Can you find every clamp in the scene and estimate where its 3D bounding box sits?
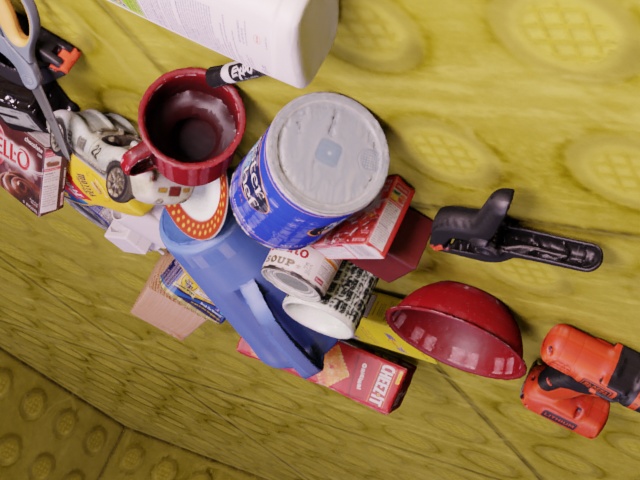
[{"bbox_3d":[0.146,-0.010,0.921,0.120,0.039,0.172,39,157,-32],"label":"clamp"},{"bbox_3d":[-0.326,-0.189,1.046,0.210,0.036,0.164,19,151,14],"label":"clamp"}]

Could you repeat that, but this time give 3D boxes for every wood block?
[{"bbox_3d":[-0.192,0.067,1.473,0.090,0.090,0.206,29,161,-8],"label":"wood block"}]

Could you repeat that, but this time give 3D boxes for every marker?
[{"bbox_3d":[-0.058,-0.140,0.871,0.020,0.020,0.121,37,158,-30],"label":"marker"}]

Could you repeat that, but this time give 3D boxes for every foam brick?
[{"bbox_3d":[0.068,0.001,1.030,0.051,0.053,0.078,29,162,-8],"label":"foam brick"}]

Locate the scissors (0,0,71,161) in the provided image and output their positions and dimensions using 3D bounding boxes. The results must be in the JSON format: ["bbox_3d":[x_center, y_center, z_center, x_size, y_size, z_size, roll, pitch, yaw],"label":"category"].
[{"bbox_3d":[-0.286,-0.163,0.994,0.096,0.016,0.202,19,138,17],"label":"scissors"}]

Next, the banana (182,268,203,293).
[{"bbox_3d":[-0.142,0.012,1.247,0.070,0.037,0.198,12,136,31],"label":"banana"}]

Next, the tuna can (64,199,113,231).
[{"bbox_3d":[-0.289,-0.049,1.352,0.086,0.033,0.086,35,168,8],"label":"tuna can"}]

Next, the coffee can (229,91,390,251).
[{"bbox_3d":[-0.013,-0.054,0.908,0.102,0.102,0.140,29,161,-9],"label":"coffee can"}]

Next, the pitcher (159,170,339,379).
[{"bbox_3d":[-0.069,0.039,1.175,0.149,0.145,0.242,12,154,36],"label":"pitcher"}]

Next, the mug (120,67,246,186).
[{"bbox_3d":[-0.124,-0.090,0.951,0.093,0.117,0.081,56,168,7],"label":"mug"}]

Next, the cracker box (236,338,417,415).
[{"bbox_3d":[0.013,0.158,1.412,0.214,0.072,0.164,23,179,11],"label":"cracker box"}]

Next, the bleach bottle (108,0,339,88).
[{"bbox_3d":[-0.112,-0.191,0.744,0.251,0.068,0.102,24,160,13],"label":"bleach bottle"}]

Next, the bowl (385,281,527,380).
[{"bbox_3d":[0.154,0.090,1.145,0.162,0.055,0.162,23,161,8],"label":"bowl"}]

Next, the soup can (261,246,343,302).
[{"bbox_3d":[-0.007,0.001,1.047,0.068,0.102,0.068,24,161,8],"label":"soup can"}]

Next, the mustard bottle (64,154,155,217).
[{"bbox_3d":[-0.274,-0.082,1.229,0.192,0.058,0.096,11,139,40],"label":"mustard bottle"}]

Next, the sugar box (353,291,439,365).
[{"bbox_3d":[0.059,0.094,1.292,0.176,0.048,0.093,11,157,33],"label":"sugar box"}]

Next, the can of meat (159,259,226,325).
[{"bbox_3d":[-0.137,0.046,1.329,0.102,0.084,0.057,36,-172,-23],"label":"can of meat"}]

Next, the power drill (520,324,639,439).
[{"bbox_3d":[0.306,0.163,1.148,0.184,0.057,0.188,29,158,4],"label":"power drill"}]

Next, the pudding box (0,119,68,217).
[{"bbox_3d":[-0.332,-0.093,1.202,0.114,0.039,0.090,33,127,28],"label":"pudding box"}]

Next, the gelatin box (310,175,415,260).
[{"bbox_3d":[0.037,-0.020,0.981,0.030,0.073,0.089,37,159,-29],"label":"gelatin box"}]
